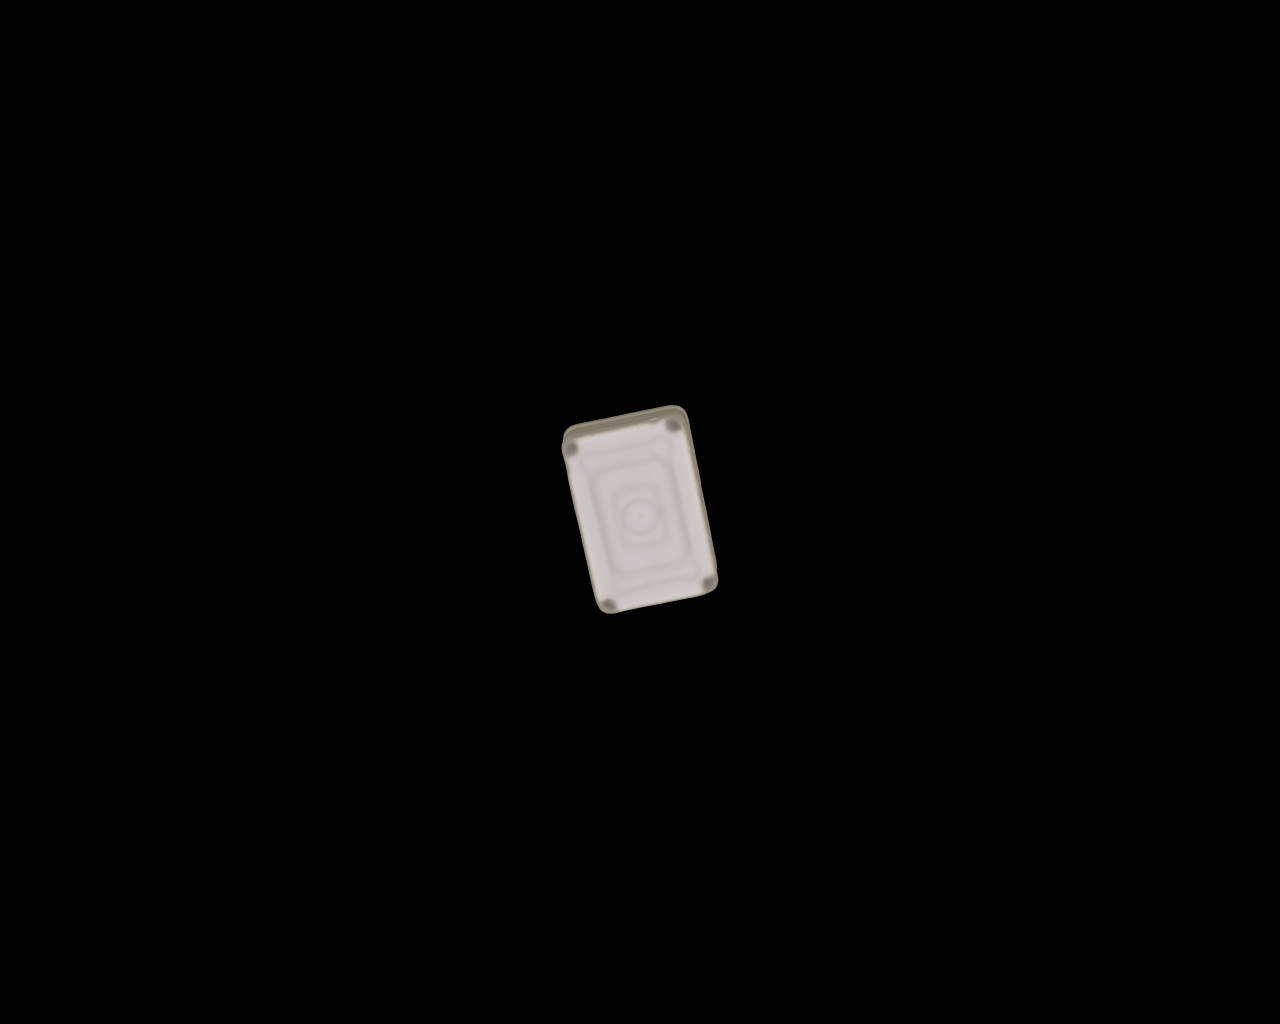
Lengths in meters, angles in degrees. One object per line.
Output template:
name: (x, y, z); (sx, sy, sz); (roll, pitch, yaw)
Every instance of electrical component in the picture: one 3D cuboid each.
electrical component: (0.001, -0.003, 0.650); (0.078, 0.113, 0.057); (-11, 11, 2)
